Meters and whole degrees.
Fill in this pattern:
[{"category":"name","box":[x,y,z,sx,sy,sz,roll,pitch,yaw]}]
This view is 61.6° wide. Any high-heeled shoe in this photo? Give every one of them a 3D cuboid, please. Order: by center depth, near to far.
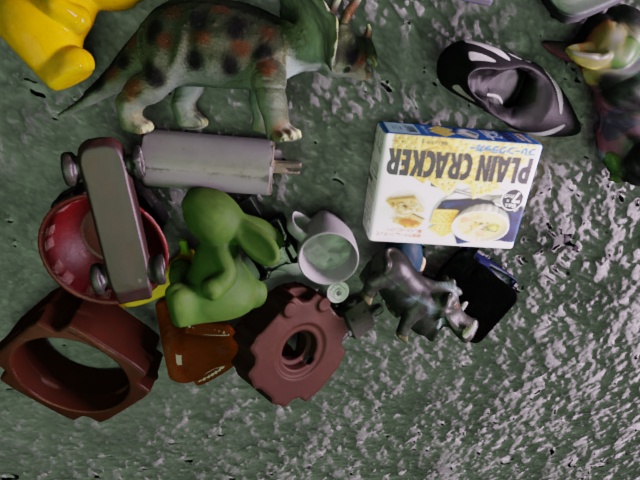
[{"category":"high-heeled shoe","box":[0.251,-0.176,0.665,0.249,0.145,0.086,21,114,-12]}]

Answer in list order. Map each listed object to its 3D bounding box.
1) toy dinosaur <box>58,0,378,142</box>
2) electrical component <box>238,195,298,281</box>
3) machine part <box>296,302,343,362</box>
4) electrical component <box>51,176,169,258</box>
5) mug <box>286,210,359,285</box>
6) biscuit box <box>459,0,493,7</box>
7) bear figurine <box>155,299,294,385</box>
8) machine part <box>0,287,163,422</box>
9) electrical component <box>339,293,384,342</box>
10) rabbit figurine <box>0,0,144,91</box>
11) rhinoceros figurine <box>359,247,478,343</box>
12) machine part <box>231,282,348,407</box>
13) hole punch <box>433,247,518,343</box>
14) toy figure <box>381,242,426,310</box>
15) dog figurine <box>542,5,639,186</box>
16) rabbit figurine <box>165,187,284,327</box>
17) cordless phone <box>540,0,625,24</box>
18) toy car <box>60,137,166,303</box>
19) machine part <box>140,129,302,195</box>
[{"category":"toy dinosaur","box":[-0.127,-0.220,0.638,0.405,0.131,0.192,3,105,-1]},{"category":"electrical component","box":[-0.082,-0.008,0.779,0.075,0.048,0.119,-29,99,9]},{"category":"machine part","box":[-0.010,0.156,0.876,0.084,0.039,0.138,7,117,-21]},{"category":"electrical component","box":[-0.284,-0.029,0.752,0.115,0.058,0.134,-24,117,10]},{"category":"mug","box":[-0.002,-0.002,0.758,0.109,0.107,0.080,30,111,-14]},{"category":"biscuit box","box":[0.107,-0.327,0.625,0.203,0.059,0.062,9,117,-9]},{"category":"bear figurine","box":[-0.146,0.147,0.837,0.196,0.132,0.120,-15,120,-17]},{"category":"machine part","box":[-0.362,0.176,0.817,0.201,0.087,0.201,-34,117,26]},{"category":"electrical component","box":[0.058,0.121,0.854,0.094,0.021,0.063,-33,120,-17]},{"category":"rabbit figurine","box":[-0.282,-0.275,0.613,0.173,0.122,0.162,-36,105,-2]},{"category":"rhinoceros figurine","box":[0.142,0.083,0.769,0.190,0.073,0.112,40,108,-13]},{"category":"machine part","box":[-0.039,0.154,0.782,0.179,0.056,0.179,-13,112,-33]},{"category":"hole punch","box":[0.236,0.079,0.839,0.116,0.092,0.142,40,114,11]},{"category":"toy figure","box":[0.124,0.060,0.829,0.064,0.058,0.154,21,124,34]},{"category":"dog figurine","box":[0.381,-0.185,0.695,0.219,0.108,0.191,21,116,-9]},{"category":"rabbit figurine","box":[-0.129,0.016,0.701,0.159,0.121,0.170,-1,110,0]},{"category":"cordless phone","box":[0.309,-0.360,0.612,0.147,0.089,0.184,-24,112,9]},{"category":"toy car","box":[-0.239,-0.021,0.635,0.089,0.053,0.201,-11,112,-11]},{"category":"machine part","box":[-0.146,-0.102,0.714,0.243,0.079,0.079,3,117,-6]}]
